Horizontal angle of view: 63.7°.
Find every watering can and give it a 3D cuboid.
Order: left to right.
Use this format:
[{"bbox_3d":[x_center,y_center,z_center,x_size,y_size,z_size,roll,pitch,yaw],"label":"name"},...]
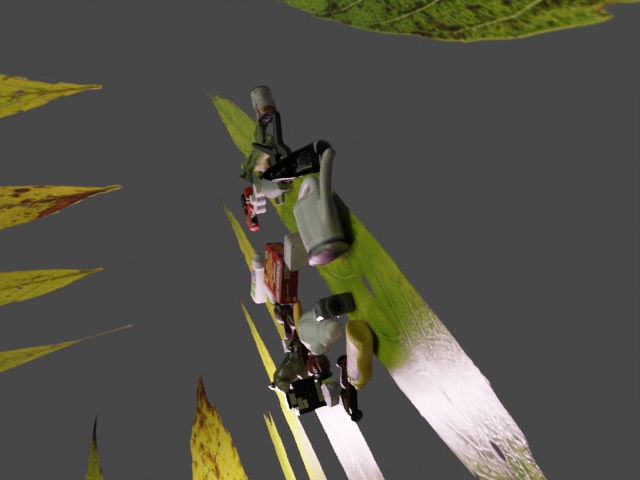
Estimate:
[{"bbox_3d":[0.004,-0.064,1.273,0.342,0.104,0.227,124,131,-65],"label":"watering can"}]

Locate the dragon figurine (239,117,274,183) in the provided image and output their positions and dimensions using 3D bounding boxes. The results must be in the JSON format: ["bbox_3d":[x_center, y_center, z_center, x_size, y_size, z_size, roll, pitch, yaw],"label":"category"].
[{"bbox_3d":[-0.219,-0.329,1.850,0.415,0.122,0.240,39,120,60],"label":"dragon figurine"}]

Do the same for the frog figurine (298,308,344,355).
[{"bbox_3d":[0.001,0.263,1.476,0.160,0.122,0.137,-157,75,-82],"label":"frog figurine"}]
